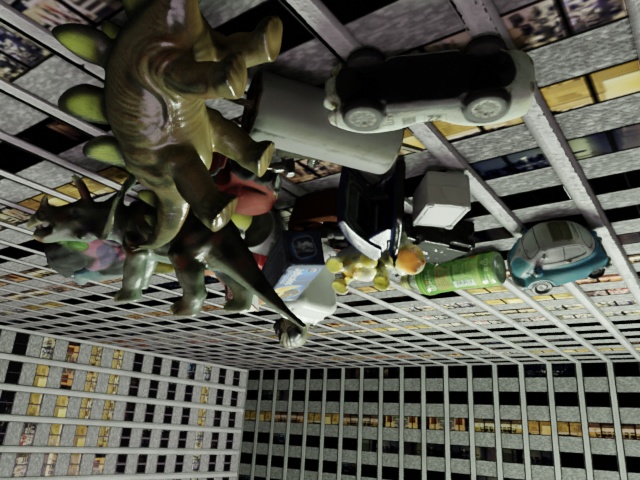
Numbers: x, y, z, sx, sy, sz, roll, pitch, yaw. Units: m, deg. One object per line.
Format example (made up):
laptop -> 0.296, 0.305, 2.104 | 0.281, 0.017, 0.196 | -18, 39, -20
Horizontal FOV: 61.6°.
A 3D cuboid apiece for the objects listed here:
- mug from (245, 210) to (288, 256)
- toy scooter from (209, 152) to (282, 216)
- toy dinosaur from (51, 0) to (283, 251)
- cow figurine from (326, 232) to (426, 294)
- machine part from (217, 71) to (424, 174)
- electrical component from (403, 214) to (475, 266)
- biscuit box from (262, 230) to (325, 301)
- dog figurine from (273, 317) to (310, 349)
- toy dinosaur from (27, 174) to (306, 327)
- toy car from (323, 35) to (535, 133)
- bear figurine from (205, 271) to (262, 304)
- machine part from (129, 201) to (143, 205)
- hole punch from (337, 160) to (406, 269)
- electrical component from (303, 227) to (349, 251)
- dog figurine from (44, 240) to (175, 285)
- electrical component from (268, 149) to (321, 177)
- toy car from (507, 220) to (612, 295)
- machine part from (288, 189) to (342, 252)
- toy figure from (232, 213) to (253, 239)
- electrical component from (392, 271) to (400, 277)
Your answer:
mug -> -0.083, -0.007, 0.928 | 0.110, 0.080, 0.107 | 22, 174, 24
toy scooter -> -0.122, -0.092, 0.721 | 0.184, 0.075, 0.135 | 20, 156, -28
toy dinosaur -> -0.150, -0.106, 0.529 | 0.199, 0.105, 0.470 | 30, 138, 10
cow figurine -> 0.099, 0.031, 0.848 | 0.167, 0.068, 0.098 | -11, -163, 36
machine part -> 0.003, -0.127, 0.596 | 0.243, 0.079, 0.079 | 10, 159, -20
electrical component -> 0.186, -0.002, 0.944 | 0.134, 0.058, 0.115 | 10, 157, -19
biscuit box -> -0.049, 0.047, 0.870 | 0.059, 0.063, 0.202 | -2, 160, -17
dog figurine -> -0.031, 0.132, 1.159 | 0.121, 0.190, 0.172 | 8, 158, -12
toy dinosaur -> -0.201, 0.002, 0.774 | 0.405, 0.192, 0.131 | 8, -169, 12
toy car -> 0.102, -0.147, 0.524 | 0.202, 0.073, 0.056 | -2, 159, 14
bear figurine -> -0.176, 0.046, 1.095 | 0.195, 0.132, 0.120 | 55, 169, -30
machine part -> -0.290, -0.035, 0.963 | 0.084, 0.039, 0.138 | -4, 159, -2
hole punch -> 0.074, -0.041, 0.756 | 0.092, 0.142, 0.115 | -1, 146, 7
electrical component -> -0.002, -0.003, 0.865 | 0.094, 0.021, 0.063 | 1, 159, 15
dog figurine -> -0.382, 0.018, 1.032 | 0.219, 0.108, 0.191 | -4, 157, 7
electrical component -> -0.031, -0.116, 0.679 | 0.078, 0.045, 0.102 | 9, 160, -11
toy car -> 0.398, 0.018, 0.903 | 0.162, 0.109, 0.102 | -13, 138, 17
machine part -> 0.037, -0.029, 0.896 | 0.179, 0.056, 0.179 | 4, 160, 2
toy figure -> -0.194, -0.031, 0.871 | 0.180, 0.089, 0.082 | -8, 170, 29
electrical component -> 0.120, 0.040, 1.082 | 0.119, 0.048, 0.075 | 9, 159, -14
